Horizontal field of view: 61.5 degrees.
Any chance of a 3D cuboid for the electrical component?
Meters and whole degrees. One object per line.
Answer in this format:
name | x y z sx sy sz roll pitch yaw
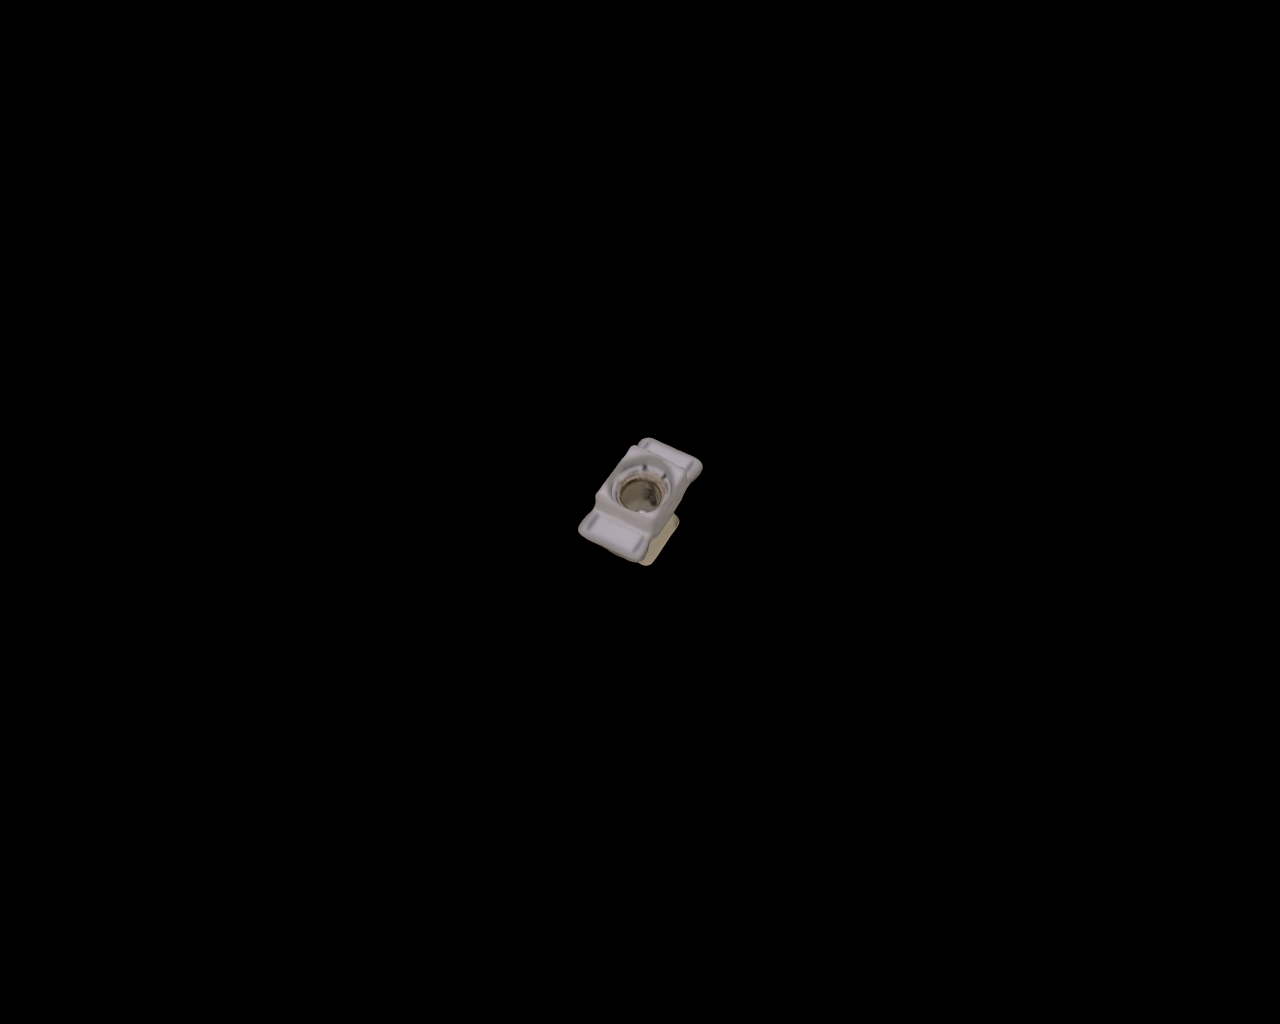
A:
electrical component | 0.001 -0.003 0.650 0.042 0.081 0.063 28 -28 16
